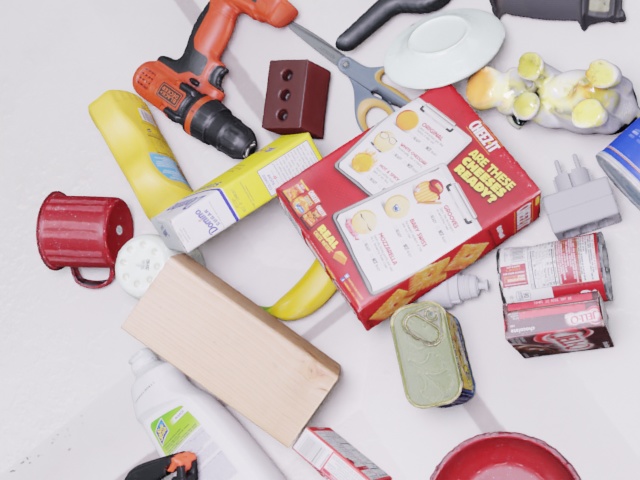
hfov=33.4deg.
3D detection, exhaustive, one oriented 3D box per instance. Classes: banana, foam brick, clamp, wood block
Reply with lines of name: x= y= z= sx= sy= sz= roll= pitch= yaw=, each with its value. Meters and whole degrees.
banana: x=0.004 y=0.015 z=1.144 sx=0.070 sy=0.037 sz=0.198 roll=35 pitch=93 yaw=21
foam brick: x=-0.026 y=-0.154 z=1.174 sx=0.053 sy=0.051 sz=0.078 roll=4 pitch=86 yaw=31
clamp: x=0.082 y=-0.287 z=1.175 sx=0.171 sy=0.039 sz=0.120 roll=-20 pitch=75 yaw=8
wood block: x=-0.088 y=0.109 z=1.096 sx=0.206 sy=0.090 sz=0.091 roll=35 pitch=93 yaw=1
clamp: x=-0.176 y=0.309 z=1.122 sx=0.165 sy=0.036 sz=0.210 roll=46 pitch=119 yaw=18

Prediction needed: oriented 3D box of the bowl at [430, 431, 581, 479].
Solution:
bowl: x=0.177 y=0.259 z=1.007 sx=0.162 sy=0.055 sz=0.162 roll=-2 pitch=73 yaw=7

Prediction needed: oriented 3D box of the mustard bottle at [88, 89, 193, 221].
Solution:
mustard bottle: x=-0.187 y=-0.076 z=1.200 sx=0.058 sy=0.096 sz=0.192 roll=-35 pitch=70 yaw=9

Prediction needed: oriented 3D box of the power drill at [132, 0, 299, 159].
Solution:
power drill: x=-0.106 y=-0.203 z=1.214 sx=0.185 sy=0.057 sz=0.188 roll=35 pitch=94 yaw=23

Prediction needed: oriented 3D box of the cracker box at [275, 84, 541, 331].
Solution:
cracker box: x=0.088 y=-0.036 z=1.078 sx=0.213 sy=0.072 sz=0.164 roll=-33 pitch=65 yaw=-4

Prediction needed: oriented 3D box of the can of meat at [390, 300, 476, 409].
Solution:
can of meat: x=0.115 y=0.116 z=1.059 sx=0.057 sy=0.083 sz=0.102 roll=-16 pitch=75 yaw=17

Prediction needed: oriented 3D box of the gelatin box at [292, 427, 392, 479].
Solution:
gelatin box: x=0.023 y=0.227 z=1.077 sx=0.089 sy=0.073 sz=0.030 roll=37 pitch=94 yaw=21

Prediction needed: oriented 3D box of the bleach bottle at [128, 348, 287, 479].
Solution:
bleach bottle: x=-0.122 y=0.213 z=1.137 sx=0.103 sy=0.068 sz=0.251 roll=-45 pitch=67 yaw=14

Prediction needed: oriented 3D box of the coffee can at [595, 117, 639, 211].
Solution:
coffee can: x=0.347 y=-0.090 z=1.006 sx=0.140 sy=0.102 sz=0.103 roll=-43 pitch=69 yaw=7

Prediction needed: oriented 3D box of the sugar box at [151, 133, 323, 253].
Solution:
sugar box: x=-0.088 y=-0.051 z=1.126 sx=0.176 sy=0.093 sz=0.048 roll=-32 pitch=103 yaw=-17

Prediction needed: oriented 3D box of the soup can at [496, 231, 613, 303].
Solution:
soup can: x=0.229 y=0.033 z=1.043 sx=0.102 sy=0.068 sz=0.068 roll=-9 pitch=77 yaw=18

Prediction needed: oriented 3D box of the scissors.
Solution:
scissors: x=0.029 y=-0.173 z=1.184 sx=0.202 sy=0.016 sz=0.096 roll=23 pitch=91 yaw=26

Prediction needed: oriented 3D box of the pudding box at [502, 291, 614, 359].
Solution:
pudding box: x=0.227 y=0.082 z=1.010 sx=0.090 sy=0.113 sz=0.039 roll=-9 pitch=74 yaw=18

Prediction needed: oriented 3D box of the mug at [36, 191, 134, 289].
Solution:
mug: x=-0.265 y=0.002 z=1.224 sx=0.081 sy=0.093 sz=0.117 roll=2 pitch=110 yaw=15
